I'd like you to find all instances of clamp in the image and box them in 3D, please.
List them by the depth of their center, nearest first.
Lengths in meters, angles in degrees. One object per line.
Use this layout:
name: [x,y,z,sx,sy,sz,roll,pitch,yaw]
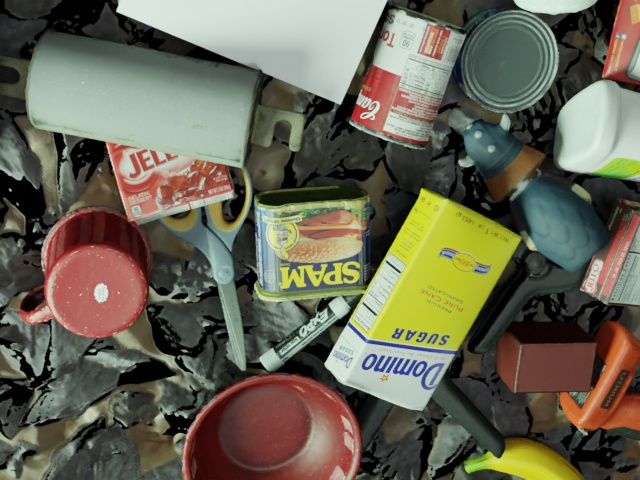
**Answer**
clamp: [0.180,0.013,0.959,0.171,0.039,0.120,-33,108,-6]
clamp: [0.091,0.124,0.977,0.164,0.036,0.210,-2,107,-5]

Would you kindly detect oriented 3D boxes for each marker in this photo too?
marker: [-0.002,0.075,0.954,0.121,0.020,0.020,-39,111,3]

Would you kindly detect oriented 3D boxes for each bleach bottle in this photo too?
bleach bottle: [0.335,-0.074,0.917,0.250,0.103,0.068,10,80,-10]

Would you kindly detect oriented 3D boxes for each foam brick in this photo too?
foam brick: [0.209,0.109,0.989,0.078,0.053,0.051,1,108,-11]

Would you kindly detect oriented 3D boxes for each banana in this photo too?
banana: [0.230,0.249,1.052,0.197,0.037,0.070,40,113,-19]

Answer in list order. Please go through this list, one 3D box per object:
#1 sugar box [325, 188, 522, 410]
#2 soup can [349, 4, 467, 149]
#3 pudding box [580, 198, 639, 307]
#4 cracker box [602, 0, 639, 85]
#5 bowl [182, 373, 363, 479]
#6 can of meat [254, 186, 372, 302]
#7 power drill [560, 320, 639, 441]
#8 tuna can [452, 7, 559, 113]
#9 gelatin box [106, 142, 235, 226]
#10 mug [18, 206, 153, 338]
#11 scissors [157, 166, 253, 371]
sugar box: [0.087,0.052,0.902,0.093,0.048,0.176,23,96,-30]
soup can: [0.072,-0.133,0.871,0.068,0.068,0.102,15,105,-16]
pudding box: [0.296,0.015,0.963,0.113,0.039,0.090,8,109,-35]
cracker box: [0.353,-0.189,0.854,0.214,0.072,0.164,15,108,19]
bowl: [-0.045,0.182,0.962,0.162,0.055,0.162,-3,109,-10]
can of meat: [-0.006,0.001,0.908,0.102,0.057,0.084,-5,107,-10]
power drill: [0.341,0.144,1.024,0.187,0.057,0.184,23,103,-18]
tuna can: [0.155,-0.152,0.899,0.086,0.034,0.086,-3,109,-10]
gelatin box: [-0.121,-0.059,0.862,0.089,0.030,0.073,-17,83,-5]
mug: [-0.192,0.034,0.868,0.117,0.081,0.093,-26,112,-2]
scissors: [-0.102,0.019,0.917,0.096,0.016,0.202,3,107,-11]
